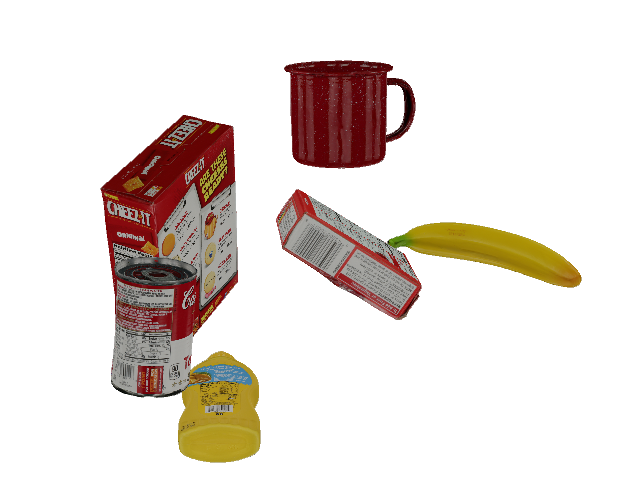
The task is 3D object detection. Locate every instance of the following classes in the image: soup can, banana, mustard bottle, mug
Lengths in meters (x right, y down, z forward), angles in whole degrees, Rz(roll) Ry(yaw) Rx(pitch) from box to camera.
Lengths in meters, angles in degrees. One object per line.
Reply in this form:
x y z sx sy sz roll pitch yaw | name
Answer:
-0.139 0.072 0.888 0.068 0.102 0.068 5 15 -2 | soup can
0.172 0.013 1.102 0.198 0.037 0.069 10 35 17 | banana
-0.124 0.194 1.318 0.096 0.058 0.191 -2 27 -3 | mustard bottle
0.027 -0.110 0.919 0.117 0.081 0.093 -7 17 -21 | mug

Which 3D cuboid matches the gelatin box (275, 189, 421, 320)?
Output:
0.016 0.008 0.671 0.089 0.030 0.073 32 9 -12 | gelatin box

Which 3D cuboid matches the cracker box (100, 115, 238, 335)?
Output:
-0.155 -0.001 1.139 0.072 0.214 0.164 15 39 19 | cracker box
